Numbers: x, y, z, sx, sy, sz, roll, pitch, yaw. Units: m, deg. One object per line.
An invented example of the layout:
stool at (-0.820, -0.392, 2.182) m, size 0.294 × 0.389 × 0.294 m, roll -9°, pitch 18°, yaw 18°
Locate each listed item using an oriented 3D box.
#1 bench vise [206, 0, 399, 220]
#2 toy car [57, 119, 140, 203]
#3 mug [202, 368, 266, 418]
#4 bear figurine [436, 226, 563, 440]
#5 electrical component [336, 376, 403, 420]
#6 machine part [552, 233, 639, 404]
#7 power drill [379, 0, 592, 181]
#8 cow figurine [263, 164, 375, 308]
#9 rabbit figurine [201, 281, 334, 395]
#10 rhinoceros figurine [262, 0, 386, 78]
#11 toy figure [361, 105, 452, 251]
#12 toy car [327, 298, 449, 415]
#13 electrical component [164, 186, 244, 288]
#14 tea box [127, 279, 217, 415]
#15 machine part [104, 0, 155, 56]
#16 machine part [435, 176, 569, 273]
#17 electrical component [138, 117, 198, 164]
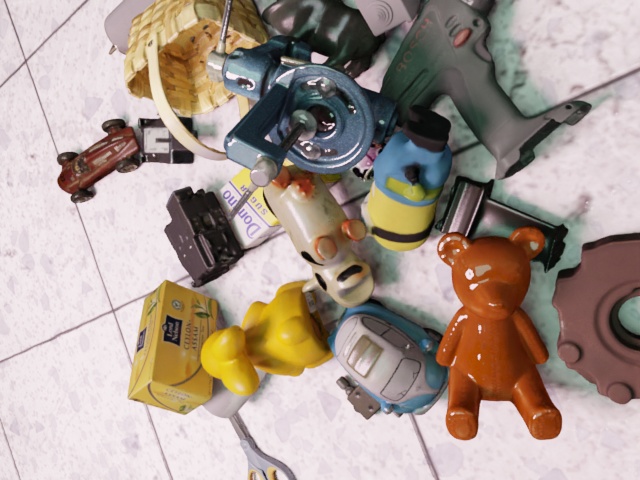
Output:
bench vise at (-0.037, -0.133, 0.545) m, size 0.224 × 0.241 × 0.128 m, roll 29°, pitch 132°, yaw -3°
toy car at (-0.383, -0.133, 0.914) m, size 0.202 × 0.053 × 0.089 m, roll -22°, pitch 83°, yaw 32°
mug at (-0.130, 0.190, 0.805) m, size 0.107 × 0.080 × 0.110 m, roll -45°, pitch 61°, yaw 16°
bear figurine at (0.183, 0.092, 0.555) m, size 0.120 × 0.132 × 0.195 m, roll -2°, pitch 119°, yaw 9°
electrical component at (0.067, 0.207, 0.718) m, size 0.094 × 0.021 × 0.063 m, roll 43°, pitch 116°, yaw 17°
machine part at (0.321, 0.076, 0.531) m, size 0.180 × 0.056 × 0.179 m, roll 4°, pitch 98°, yaw 29°
power drill at (0.179, -0.182, 0.562) m, size 0.207 × 0.086 × 0.232 m, roll 48°, pitch 119°, yaw 11°
cow figurine at (-0.001, -0.002, 0.656) m, size 0.195 × 0.085 × 0.127 m, roll 57°, pitch 160°, yaw -3°
rabbit figurine at (-0.081, 0.142, 0.703) m, size 0.173 × 0.162 × 0.121 m, roll -18°, pitch 96°, yaw 14°
rhinoceros figurine at (-0.008, -0.276, 0.660) m, size 0.190 × 0.073 × 0.112 m, roll 39°, pitch 116°, yaw 19°
toy figure at (0.097, -0.056, 0.592) m, size 0.089 × 0.082 × 0.180 m, roll 43°, pitch 145°, yaw 18°
toy car at (0.076, 0.137, 0.648) m, size 0.162 × 0.103 × 0.109 m, roll 35°, pitch 98°, yaw 22°
electrical component at (-0.177, -0.009, 0.784) m, size 0.134 × 0.058 × 0.115 m, roll 61°, pitch 146°, yaw 8°
tea box at (-0.209, 0.154, 0.781) m, size 0.068 × 0.098 × 0.170 m, roll -37°, pitch 41°, yaw 30°
machine part at (-0.233, -0.339, 0.780) m, size 0.243 × 0.079 × 0.079 m, roll -24°, pitch 85°, yaw 30°
machine part at (0.203, -0.017, 0.597) m, size 0.139 × 0.039 × 0.084 m, roll 29°, pitch 106°, yaw 25°
electrical component at (-0.221, -0.152, 0.817) m, size 0.119 × 0.048 × 0.074 m, roll 2°, pitch 99°, yaw 30°
